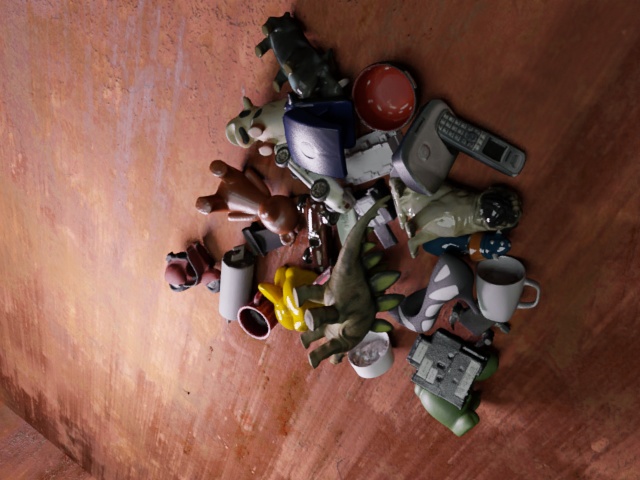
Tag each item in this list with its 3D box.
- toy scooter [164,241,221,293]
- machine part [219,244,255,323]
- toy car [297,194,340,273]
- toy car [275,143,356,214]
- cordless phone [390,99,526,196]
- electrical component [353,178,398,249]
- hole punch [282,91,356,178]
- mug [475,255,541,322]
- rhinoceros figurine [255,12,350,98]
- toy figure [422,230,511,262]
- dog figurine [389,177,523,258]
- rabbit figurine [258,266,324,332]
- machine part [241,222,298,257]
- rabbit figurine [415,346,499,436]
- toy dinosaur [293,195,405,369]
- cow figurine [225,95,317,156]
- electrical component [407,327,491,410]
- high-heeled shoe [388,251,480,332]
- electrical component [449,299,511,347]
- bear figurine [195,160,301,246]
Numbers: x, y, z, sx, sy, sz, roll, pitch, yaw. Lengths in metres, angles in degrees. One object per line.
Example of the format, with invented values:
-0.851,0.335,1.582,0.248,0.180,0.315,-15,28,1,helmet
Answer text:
-0.323,0.063,1.339,0.184,0.075,0.135,1,118,29,toy scooter
-0.199,0.108,1.285,0.079,0.079,0.243,24,127,18,machine part
-0.002,-0.003,1.084,0.089,0.053,0.201,26,137,31,toy car
-0.013,-0.117,0.994,0.056,0.073,0.202,-49,56,6,toy car
0.215,-0.121,0.836,0.184,0.146,0.088,28,157,10,cordless phone
0.113,-0.047,1.007,0.075,0.048,0.119,-29,100,41,electrical component
-0.002,-0.167,0.889,0.116,0.092,0.142,0,142,11,hole punch
0.327,0.092,0.942,0.110,0.081,0.107,8,132,21,mug
-0.028,-0.296,0.911,0.190,0.112,0.073,54,148,9,rhinoceros figurine
0.258,0.006,0.939,0.155,0.058,0.064,7,99,33,toy figure
0.224,-0.072,0.910,0.191,0.121,0.172,-18,69,4,dog figurine
-0.062,0.141,1.195,0.162,0.122,0.173,42,146,8,rabbit figurine
-0.113,-0.006,1.186,0.139,0.039,0.084,-10,107,38,machine part
0.279,0.269,1.076,0.159,0.121,0.170,37,113,17,rabbit figurine
0.054,0.108,1.011,0.470,0.199,0.105,91,156,-49,toy dinosaur
-0.088,-0.221,0.992,0.195,0.127,0.085,-12,132,21,cow figurine
0.234,0.232,1.007,0.134,0.058,0.115,30,95,22,electrical component
0.185,0.092,0.995,0.249,0.086,0.145,-14,120,49,high-heeled shoe
0.296,0.157,1.017,0.102,0.045,0.078,45,133,1,electrical component
-0.133,-0.072,1.099,0.196,0.132,0.120,30,101,23,bear figurine
